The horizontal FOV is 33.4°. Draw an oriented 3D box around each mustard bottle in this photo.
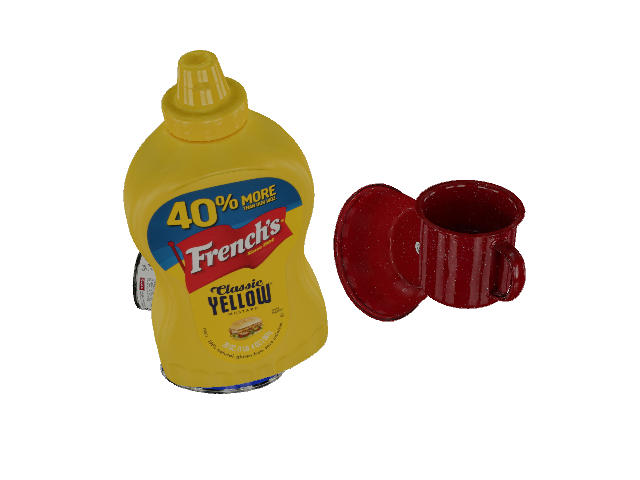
[{"bbox_3d":[-0.050,-0.010,0.551,0.096,0.192,0.058,-12,40,-8],"label":"mustard bottle"}]

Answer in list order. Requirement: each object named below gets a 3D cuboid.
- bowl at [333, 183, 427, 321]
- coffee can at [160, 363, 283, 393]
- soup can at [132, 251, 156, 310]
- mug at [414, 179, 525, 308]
[{"bbox_3d":[0.091,0.011,1.221,0.161,0.162,0.055,0,-6,-43],"label":"bowl"},{"bbox_3d":[-0.078,0.036,0.847,0.103,0.140,0.103,1,18,-1],"label":"coffee can"},{"bbox_3d":[-0.128,0.041,1.062,0.102,0.068,0.068,5,1,8],"label":"soup can"},{"bbox_3d":[0.134,0.010,0.917,0.093,0.081,0.117,-21,38,-28],"label":"mug"}]
